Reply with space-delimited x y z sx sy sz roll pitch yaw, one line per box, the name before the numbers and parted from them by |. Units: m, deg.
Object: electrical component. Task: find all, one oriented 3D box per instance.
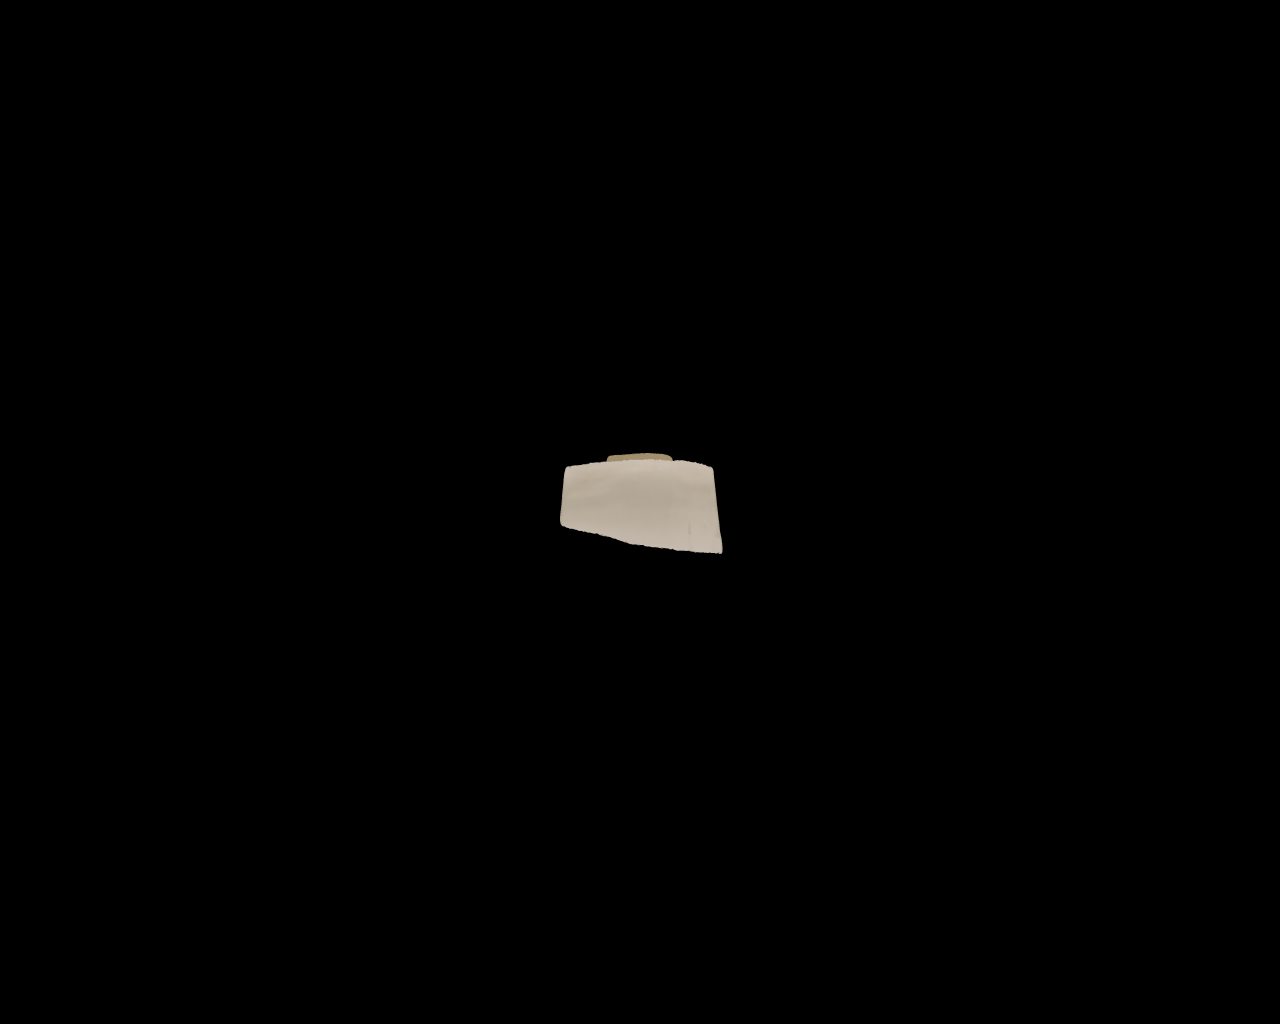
electrical component | 0.001 -0.003 0.650 0.099 0.064 0.099 0 -4 0
